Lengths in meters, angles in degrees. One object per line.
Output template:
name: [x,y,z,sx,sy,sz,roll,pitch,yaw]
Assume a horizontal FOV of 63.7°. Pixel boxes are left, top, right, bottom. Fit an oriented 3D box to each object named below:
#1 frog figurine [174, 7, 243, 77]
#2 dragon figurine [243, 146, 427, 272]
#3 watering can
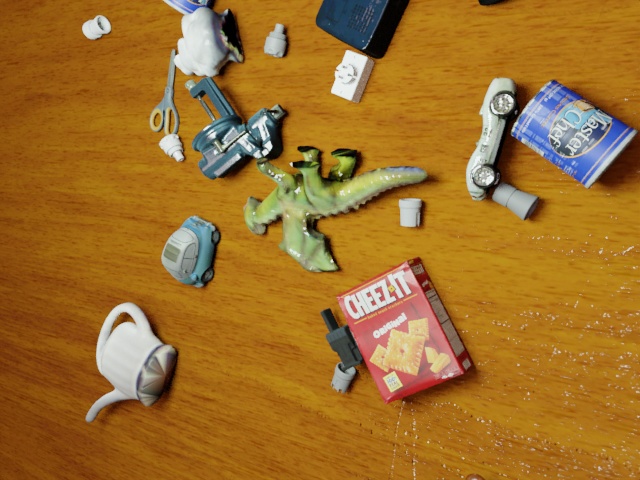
frog figurine: [-0.257,-0.415,1.102,0.159,0.125,0.135,-13,114,19]
dragon figurine: [0.003,-0.051,1.004,0.412,0.124,0.238,13,117,30]
watering can: [-0.468,0.329,1.255,0.226,0.104,0.345,21,101,26]
